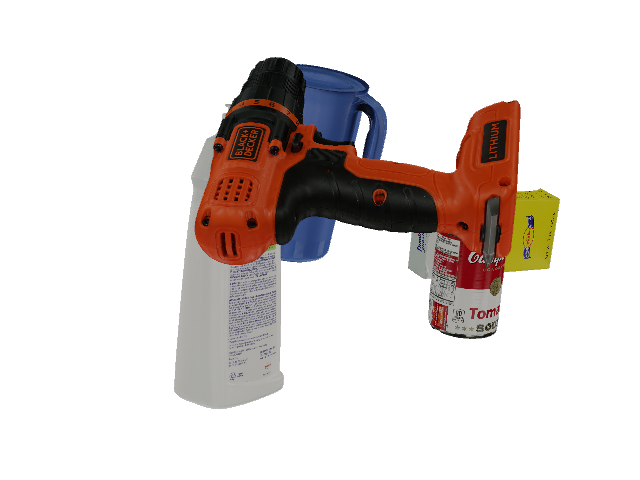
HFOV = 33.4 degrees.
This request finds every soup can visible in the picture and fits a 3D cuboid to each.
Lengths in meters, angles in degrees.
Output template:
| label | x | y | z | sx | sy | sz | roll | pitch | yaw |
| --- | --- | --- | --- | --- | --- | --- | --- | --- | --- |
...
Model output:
| label | x | y | z | sx | sy | sz | roll | pitch | yaw |
| --- | --- | --- | --- | --- | --- | --- | --- | --- | --- |
| soup can | 0.140 | 0.035 | 1.016 | 0.068 | 0.102 | 0.068 | 3 | 17 | -1 |

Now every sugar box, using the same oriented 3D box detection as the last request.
| label | x | y | z | sx | sy | sz | roll | pitch | yaw |
| --- | --- | --- | --- | --- | --- | --- | --- | --- | --- |
| sugar box | 0.193 | -0.008 | 1.259 | 0.176 | 0.093 | 0.048 | -5 | 21 | -25 |

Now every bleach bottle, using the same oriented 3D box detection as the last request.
| label | x | y | z | sx | sy | sz | roll | pitch | yaw |
| --- | --- | --- | --- | --- | --- | --- | --- | --- | --- |
| bleach bottle | -0.070 | 0.011 | 0.909 | 0.068 | 0.251 | 0.102 | 13 | 13 | 34 |

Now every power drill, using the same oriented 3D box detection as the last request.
| label | x | y | z | sx | sy | sz | roll | pitch | yaw |
| --- | --- | --- | --- | --- | --- | --- | --- | --- | --- |
| power drill | 0.027 | -0.052 | 0.658 | 0.188 | 0.057 | 0.184 | 2 | 43 | 9 |

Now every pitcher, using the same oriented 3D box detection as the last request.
| label | x | y | z | sx | sy | sz | roll | pitch | yaw |
| --- | --- | --- | --- | --- | --- | --- | --- | --- | --- |
| pitcher | -0.014 | -0.096 | 1.371 | 0.144 | 0.243 | 0.149 | 4 | 21 | -16 |
